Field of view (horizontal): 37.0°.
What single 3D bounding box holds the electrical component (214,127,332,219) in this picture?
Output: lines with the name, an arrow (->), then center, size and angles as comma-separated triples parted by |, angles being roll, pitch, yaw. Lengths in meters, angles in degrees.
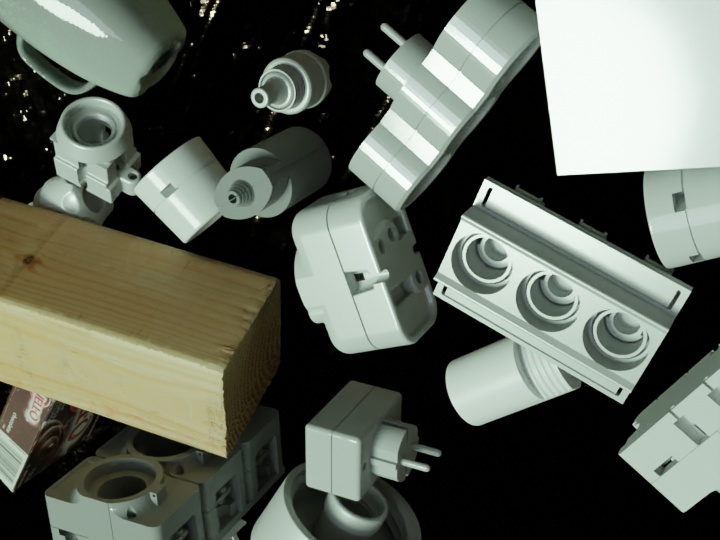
electrical component -> -0.055, -0.055, 0.647 | 0.043, 0.081, 0.043 | 11, 116, 24

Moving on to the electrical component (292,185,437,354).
electrical component -> 0.000, 0.000, 0.658 | 0.059, 0.054, 0.095 | -12, 105, 32

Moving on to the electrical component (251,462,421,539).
electrical component -> -0.011, 0.172, 0.709 | 0.108, 0.108, 0.060 | 32, 117, 13

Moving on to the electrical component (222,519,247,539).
electrical component -> -0.130, 0.187, 0.817 | 0.064, 0.042, 0.081 | -17, 102, 35

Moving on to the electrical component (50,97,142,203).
electrical component -> -0.174, -0.081, 0.710 | 0.066, 0.048, 0.055 | 28, 151, 6

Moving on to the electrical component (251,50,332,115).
electrical component -> -0.043, -0.107, 0.629 | 0.035, 0.061, 0.035 | 11, 116, 24

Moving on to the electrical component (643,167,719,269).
electrical component -> 0.176, -0.032, 0.549 | 0.047, 0.055, 0.055 | -11, 105, 28

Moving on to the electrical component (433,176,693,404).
electrical component -> 0.112, 0.007, 0.594 | 0.121, 0.063, 0.078 | 30, 122, 14

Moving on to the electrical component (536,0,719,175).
electrical component -> 0.171, -0.100, 0.517 | 0.150, 0.062, 0.089 | -1, 111, 29

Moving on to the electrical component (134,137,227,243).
electrical component -> -0.110, -0.051, 0.696 | 0.047, 0.055, 0.055 | 50, 125, -3

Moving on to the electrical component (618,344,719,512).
electrical component -> 0.197, 0.085, 0.591 | 0.056, 0.050, 0.089 | 42, 124, 6

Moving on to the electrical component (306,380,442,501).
electrical component -> 0.013, 0.113, 0.692 | 0.077, 0.066, 0.047 | 12, 116, 23

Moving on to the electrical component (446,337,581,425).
electrical component -> 0.096, 0.060, 0.638 | 0.081, 0.043, 0.043 | -27, 97, 34

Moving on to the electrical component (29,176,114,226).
electrical component -> -0.208, -0.045, 0.757 | 0.062, 0.043, 0.043 | -11, 106, 33

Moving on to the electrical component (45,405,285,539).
electrical component -> -0.128, 0.140, 0.729 | 0.089, 0.150, 0.061 | 9, 116, 25

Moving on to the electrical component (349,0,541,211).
electrical component -> 0.034, -0.105, 0.594 | 0.074, 0.052, 0.138 | 42, 124, 6
